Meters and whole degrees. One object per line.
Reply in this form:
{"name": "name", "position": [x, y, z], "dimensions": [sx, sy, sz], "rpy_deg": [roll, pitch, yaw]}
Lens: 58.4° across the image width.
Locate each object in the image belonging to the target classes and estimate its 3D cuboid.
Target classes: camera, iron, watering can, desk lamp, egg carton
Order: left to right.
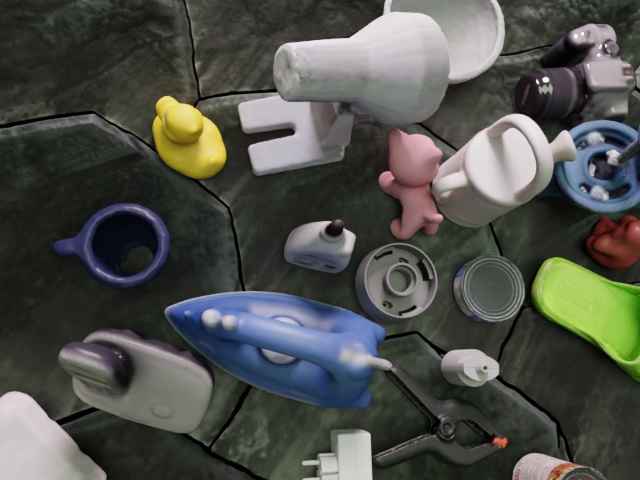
{"name": "egg carton", "position": [-0.301, 0.238, 0.588], "dimensions": [0.150, 0.069, 0.107], "rpy_deg": [44, 75, 1]}
{"name": "iron", "position": [-0.048, 0.108, 0.623], "dimensions": [0.258, 0.141, 0.119], "rpy_deg": [16, 76, -7]}
{"name": "desk lamp", "position": [0.018, -0.163, 0.654], "dimensions": [0.203, 0.213, 0.118], "rpy_deg": [-14, 81, -12]}
{"name": "watering can", "position": [0.220, -0.089, 0.685], "dimensions": [0.173, 0.194, 0.101], "rpy_deg": [-40, 87, -15]}
{"name": "camera", "position": [0.344, -0.221, 0.782], "dimensions": [0.137, 0.100, 0.143], "rpy_deg": [-6, 79, -11]}

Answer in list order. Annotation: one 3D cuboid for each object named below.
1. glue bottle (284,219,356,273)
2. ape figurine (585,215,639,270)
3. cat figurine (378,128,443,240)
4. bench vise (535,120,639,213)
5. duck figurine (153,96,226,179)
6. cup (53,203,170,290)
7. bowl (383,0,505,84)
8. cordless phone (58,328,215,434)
{"name": "glue bottle", "position": [0.006, 0.002, 0.638], "dimensions": [0.078, 0.173, 0.037], "rpy_deg": [15, 76, -6]}
{"name": "ape figurine", "position": [0.398, -0.002, 0.751], "dimensions": [0.078, 0.092, 0.076], "rpy_deg": [-10, 80, -12]}
{"name": "cat figurine", "position": [0.119, -0.072, 0.703], "dimensions": [0.067, 0.117, 0.128], "rpy_deg": [-15, 81, -12]}
{"name": "bench vise", "position": [0.391, -0.105, 0.705], "dimensions": [0.207, 0.219, 0.121], "rpy_deg": [-14, 81, -12]}
{"name": "duck figurine", "position": [-0.156, -0.126, 0.681], "dimensions": [0.077, 0.086, 0.104], "rpy_deg": [-42, 88, -15]}
{"name": "cup", "position": [-0.223, 0.015, 0.635], "dimensions": [0.118, 0.095, 0.092], "rpy_deg": [-3, 79, -11]}
{"name": "bowl", "position": [0.157, -0.277, 0.774], "dimensions": [0.167, 0.074, 0.167], "rpy_deg": [2, 78, -10]}
{"name": "cordless phone", "position": [-0.181, 0.141, 0.570], "dimensions": [0.147, 0.185, 0.094], "rpy_deg": [18, 76, -6]}
